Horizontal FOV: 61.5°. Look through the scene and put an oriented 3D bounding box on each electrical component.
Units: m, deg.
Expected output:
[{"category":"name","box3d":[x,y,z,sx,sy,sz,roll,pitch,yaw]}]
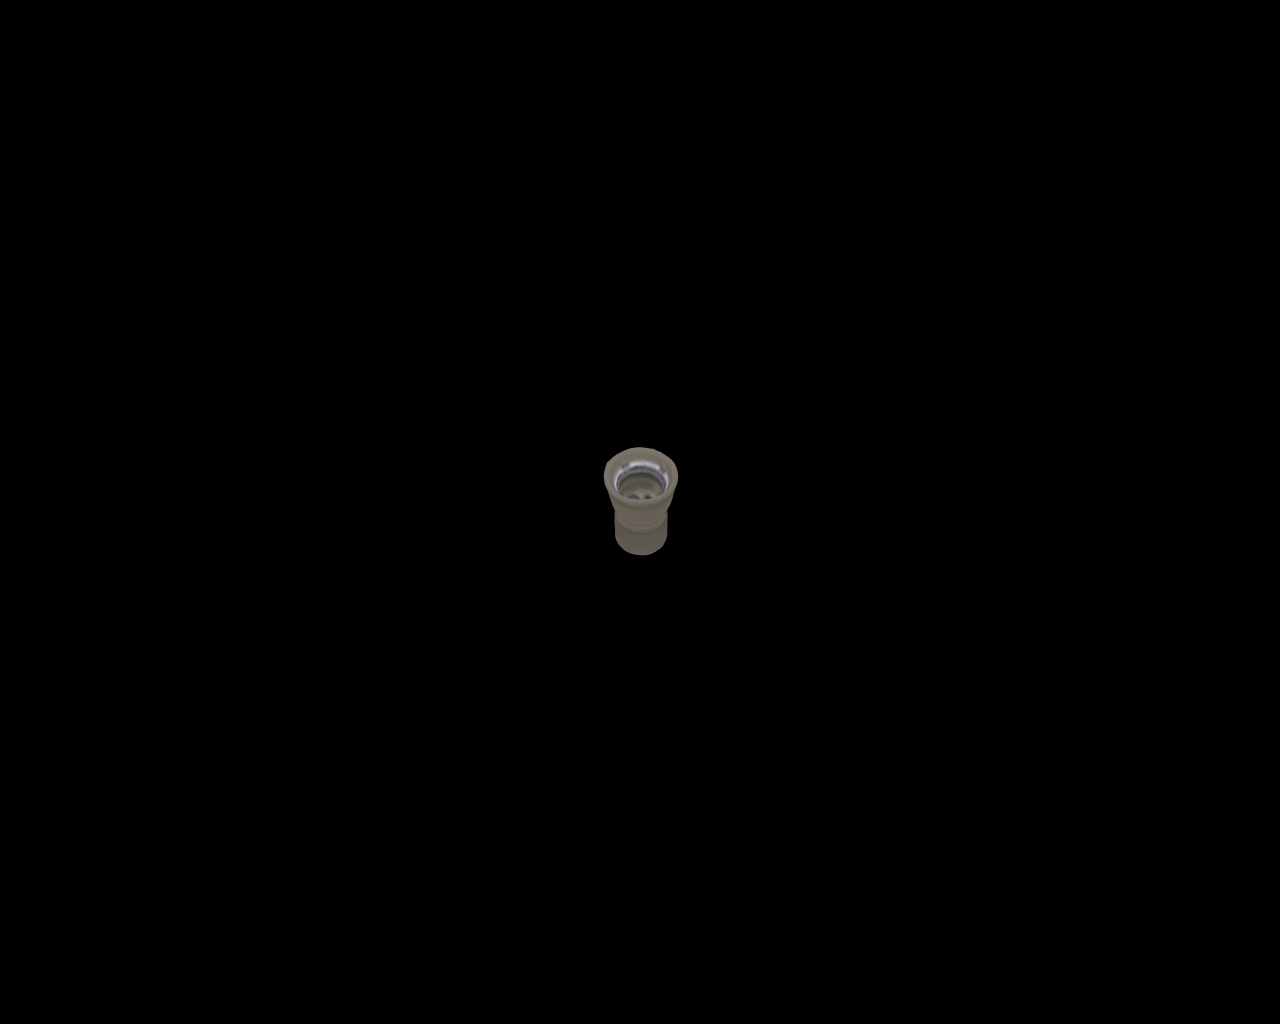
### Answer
[{"category":"electrical component","box3d":[0.001,-0.003,0.650,0.044,0.044,0.065,0,-38,0]}]
